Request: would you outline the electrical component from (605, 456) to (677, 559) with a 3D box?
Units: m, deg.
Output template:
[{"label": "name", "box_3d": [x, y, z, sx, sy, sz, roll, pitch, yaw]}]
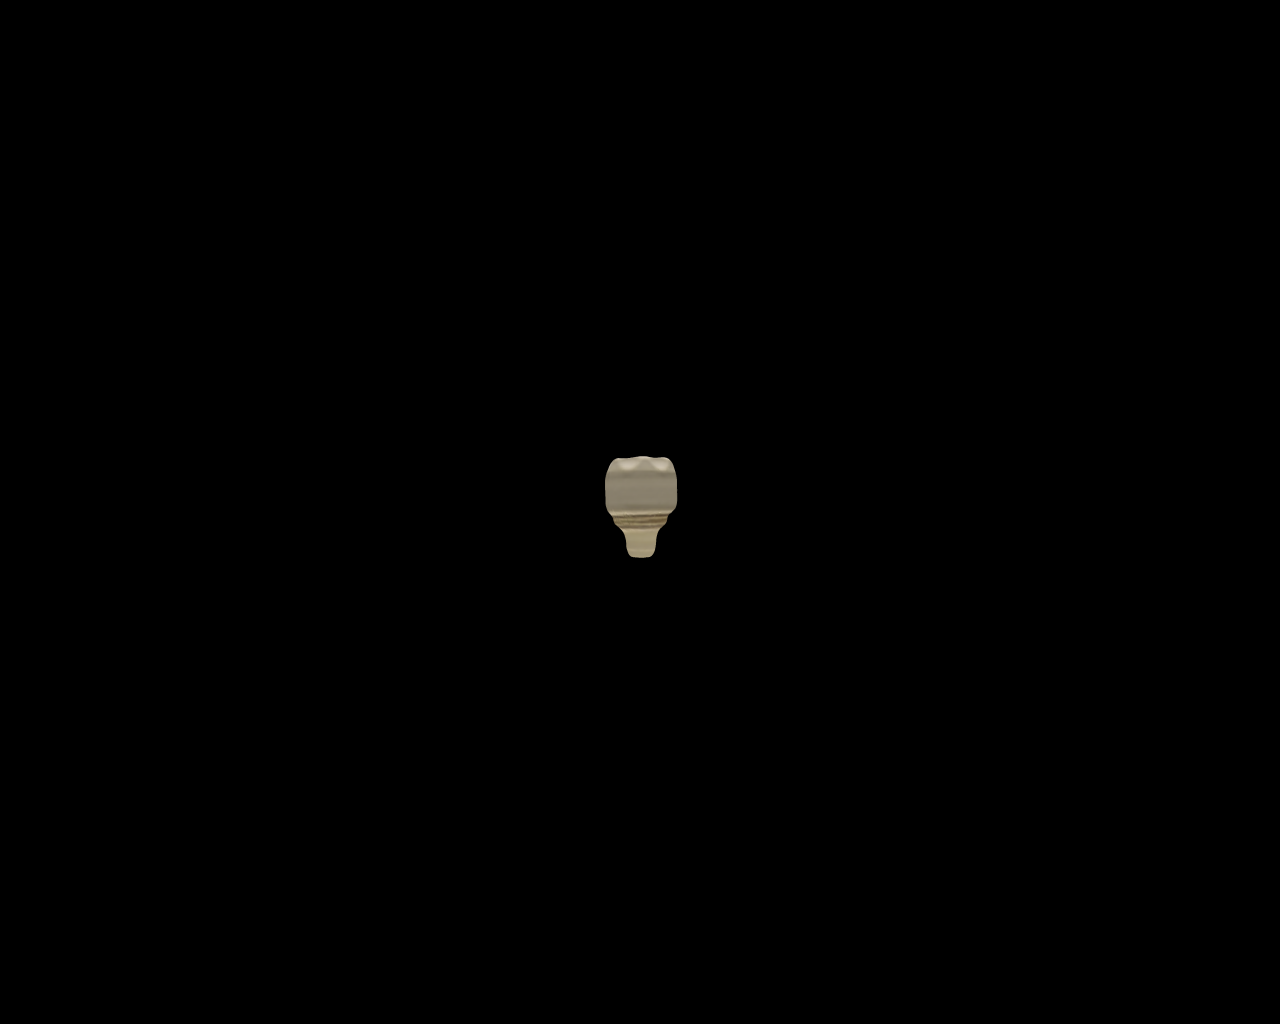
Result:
[{"label": "electrical component", "box_3d": [0.001, -0.003, 0.650, 0.043, 0.062, 0.043, 0, 0, 0]}]
